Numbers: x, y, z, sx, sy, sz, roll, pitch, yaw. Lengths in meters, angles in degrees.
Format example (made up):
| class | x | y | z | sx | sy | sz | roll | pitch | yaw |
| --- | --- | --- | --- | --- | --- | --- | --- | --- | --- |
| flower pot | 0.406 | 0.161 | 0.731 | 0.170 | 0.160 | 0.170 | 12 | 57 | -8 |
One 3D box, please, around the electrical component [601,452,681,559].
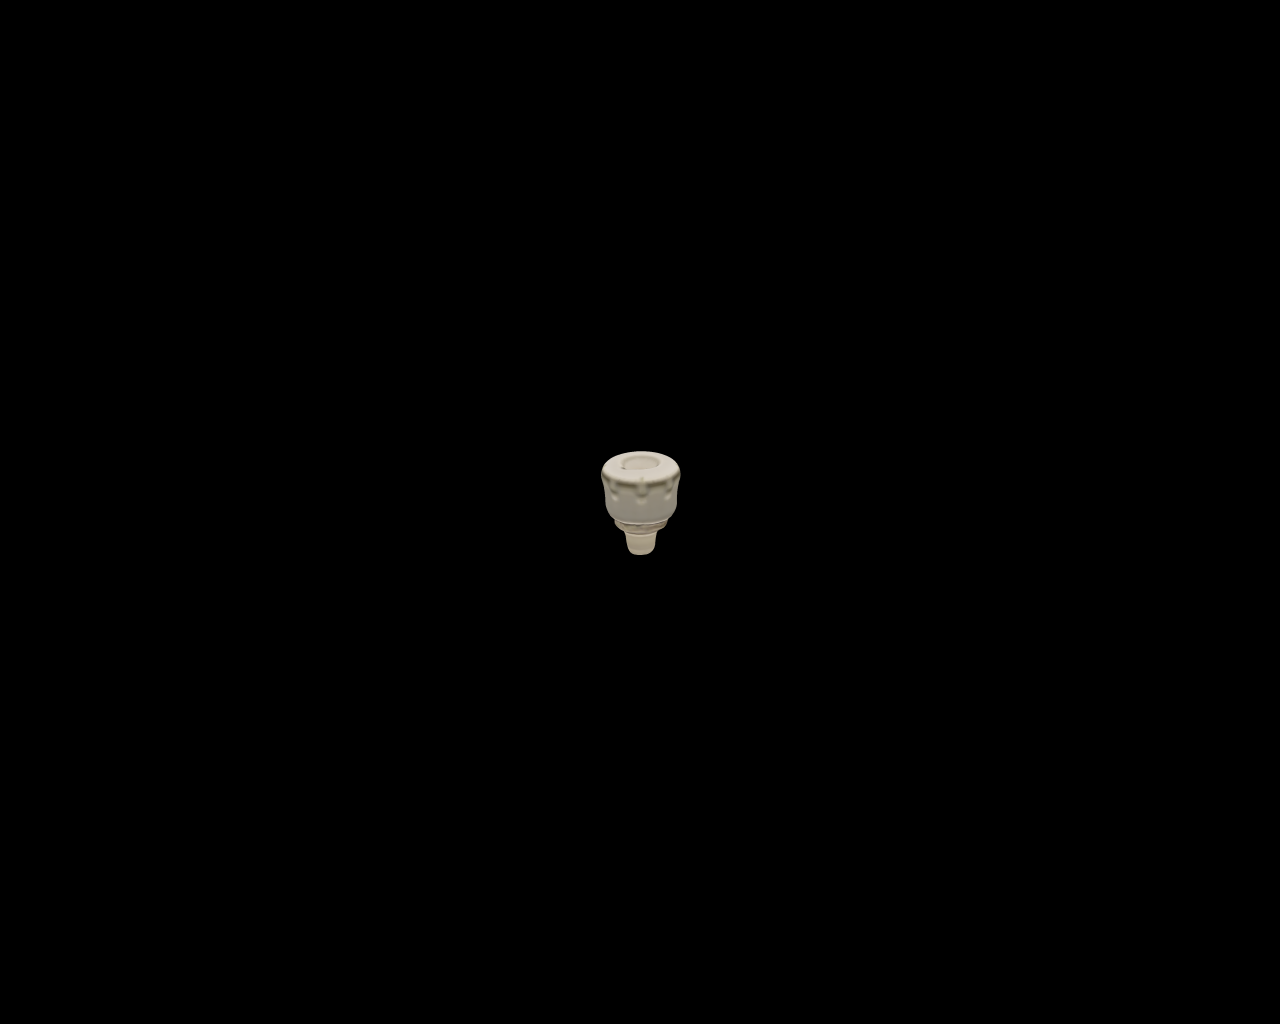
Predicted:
| class | x | y | z | sx | sy | sz | roll | pitch | yaw |
| --- | --- | --- | --- | --- | --- | --- | --- | --- | --- |
| electrical component | 0.001 | -0.003 | 0.650 | 0.048 | 0.062 | 0.048 | 0 | 24 | 0 |
